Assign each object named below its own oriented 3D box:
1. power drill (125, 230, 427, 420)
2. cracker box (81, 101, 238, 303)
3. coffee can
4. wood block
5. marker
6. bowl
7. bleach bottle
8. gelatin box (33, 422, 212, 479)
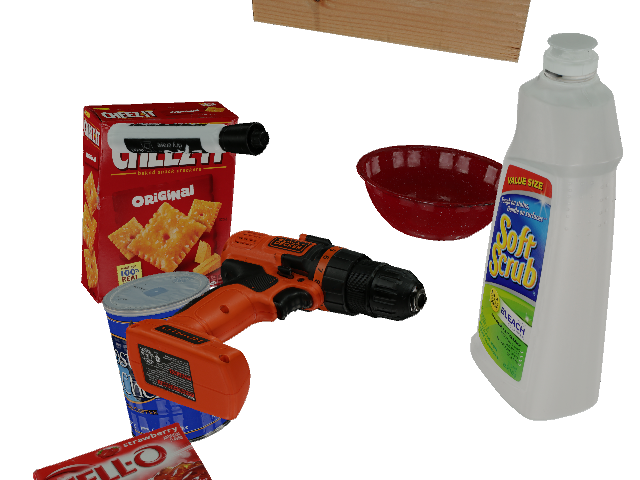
[{"bbox_3d":[-0.037,0.058,0.801,0.185,0.057,0.187,11,31,34],"label":"power drill"},{"bbox_3d":[-0.184,-0.045,1.215,0.163,0.214,0.072,-6,25,-29],"label":"cracker box"},{"bbox_3d":[-0.146,0.113,1.033,0.103,0.140,0.103,-8,17,2],"label":"coffee can"},{"bbox_3d":[0.057,-0.209,0.802,0.206,0.090,0.091,11,-31,7],"label":"wood block"},{"bbox_3d":[-0.080,-0.061,0.635,0.121,0.020,0.020,5,3,37],"label":"marker"},{"bbox_3d":[0.114,-0.043,1.060,0.162,0.055,0.162,4,24,-2],"label":"bowl"},{"bbox_3d":[0.145,-0.011,0.681,0.068,0.251,0.103,-11,32,-15],"label":"bleach bottle"},{"bbox_3d":[-0.107,0.143,0.591,0.089,0.030,0.073,-15,28,-20],"label":"gelatin box"}]
